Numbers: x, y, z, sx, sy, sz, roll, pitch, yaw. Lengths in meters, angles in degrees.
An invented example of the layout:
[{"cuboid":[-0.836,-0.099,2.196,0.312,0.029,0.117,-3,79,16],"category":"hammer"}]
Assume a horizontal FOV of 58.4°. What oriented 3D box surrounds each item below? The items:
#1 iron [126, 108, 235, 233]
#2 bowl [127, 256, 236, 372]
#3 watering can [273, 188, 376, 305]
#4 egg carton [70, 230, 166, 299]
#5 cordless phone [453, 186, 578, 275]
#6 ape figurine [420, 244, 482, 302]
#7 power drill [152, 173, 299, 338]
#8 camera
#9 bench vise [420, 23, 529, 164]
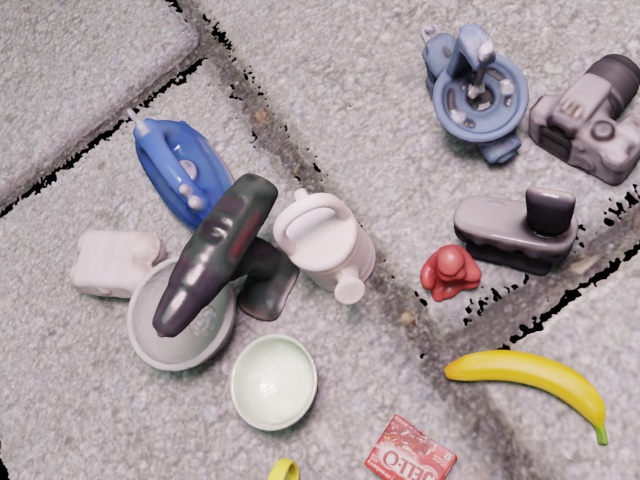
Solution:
[{"cuboid":[-0.204,-0.093,0.868,0.118,0.142,0.257,-39,64,1],"category":"iron"},{"cuboid":[-0.187,0.110,0.826,0.167,0.075,0.167,-6,69,16],"category":"bowl"},{"cuboid":[0.009,0.001,0.735,0.172,0.194,0.101,38,85,26],"category":"watering can"},{"cuboid":[-0.317,0.038,0.897,0.150,0.069,0.107,1,71,18],"category":"egg carton"},{"cuboid":[0.231,-0.034,0.681,0.147,0.185,0.094,10,74,21],"category":"cordless phone"},{"cuboid":[0.166,0.036,0.729,0.077,0.092,0.076,14,76,22],"category":"ape figurine"},{"cuboid":[-0.108,0.038,0.752,0.075,0.209,0.230,18,77,23],"category":"power drill"},{"cuboid":[0.363,-0.168,0.734,0.142,0.101,0.137,39,86,26],"category":"camera"},{"cuboid":[0.179,-0.215,0.745,0.121,0.220,0.207,-46,64,-2],"category":"bench vise"}]
